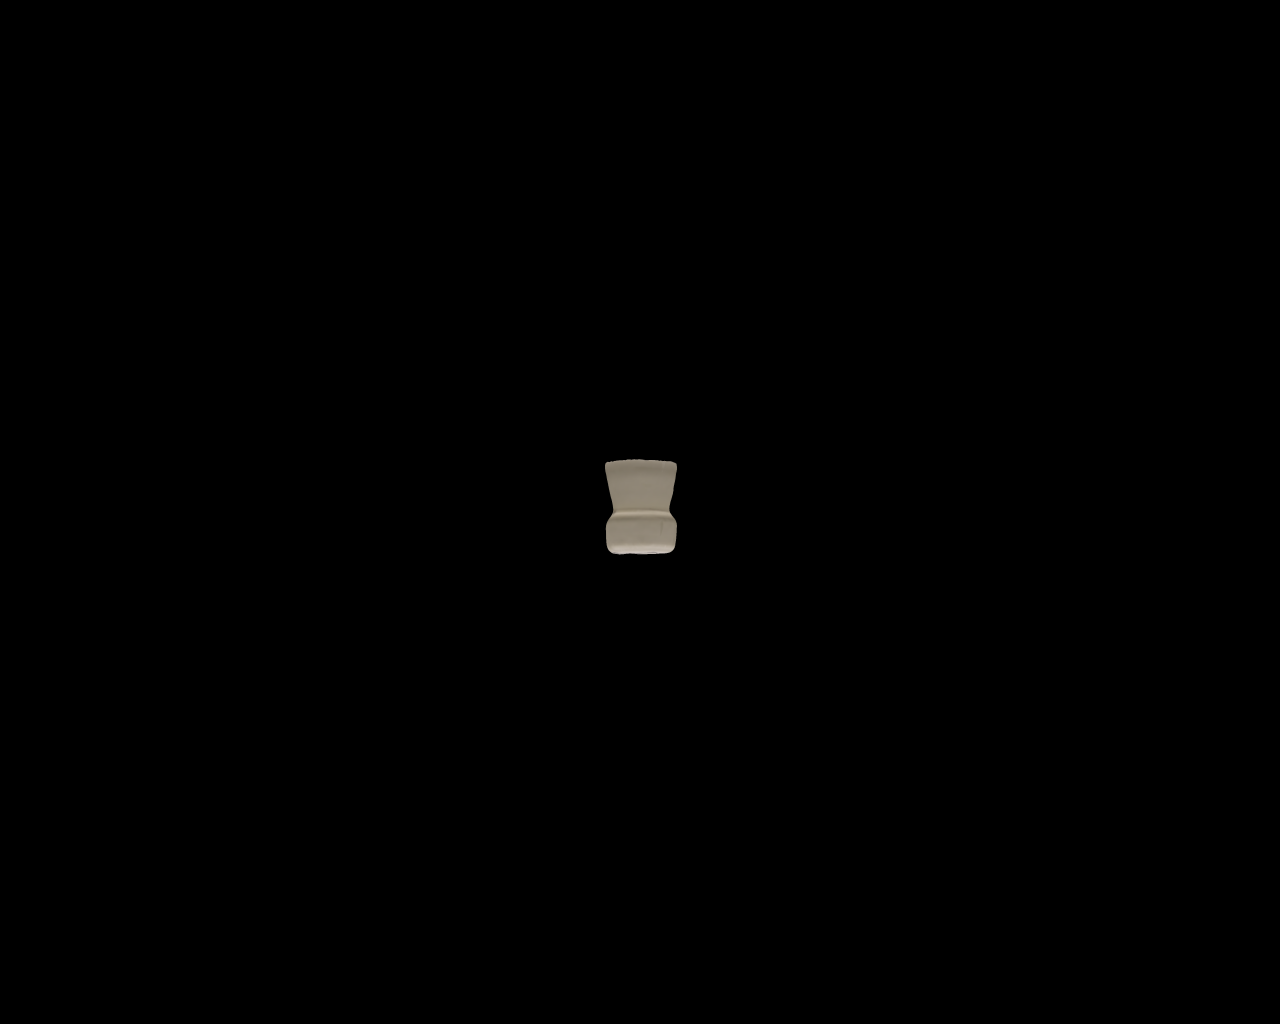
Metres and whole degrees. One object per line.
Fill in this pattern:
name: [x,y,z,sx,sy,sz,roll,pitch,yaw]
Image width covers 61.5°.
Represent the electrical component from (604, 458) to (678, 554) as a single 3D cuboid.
electrical component: [0.001,-0.003,0.650,0.045,0.055,0.045,0,-5,0]
